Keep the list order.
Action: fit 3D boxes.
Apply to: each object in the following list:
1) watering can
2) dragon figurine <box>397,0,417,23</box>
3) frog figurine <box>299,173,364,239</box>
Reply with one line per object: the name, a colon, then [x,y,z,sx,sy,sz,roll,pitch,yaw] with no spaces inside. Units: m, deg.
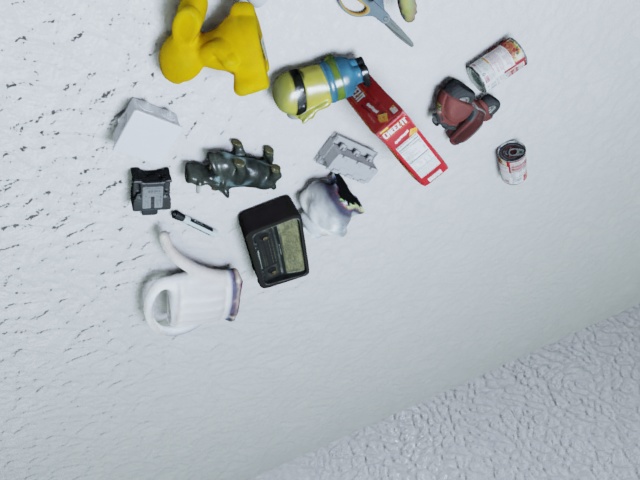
watering can: [-0.283,0.107,1.178,0.225,0.106,0.339,-4,135,-27]
dragon figurine: [0.173,-0.522,0.709,0.242,0.125,0.402,-21,141,11]
frog figurine: [0.004,-0.058,1.161,0.136,0.125,0.157,43,118,-15]
